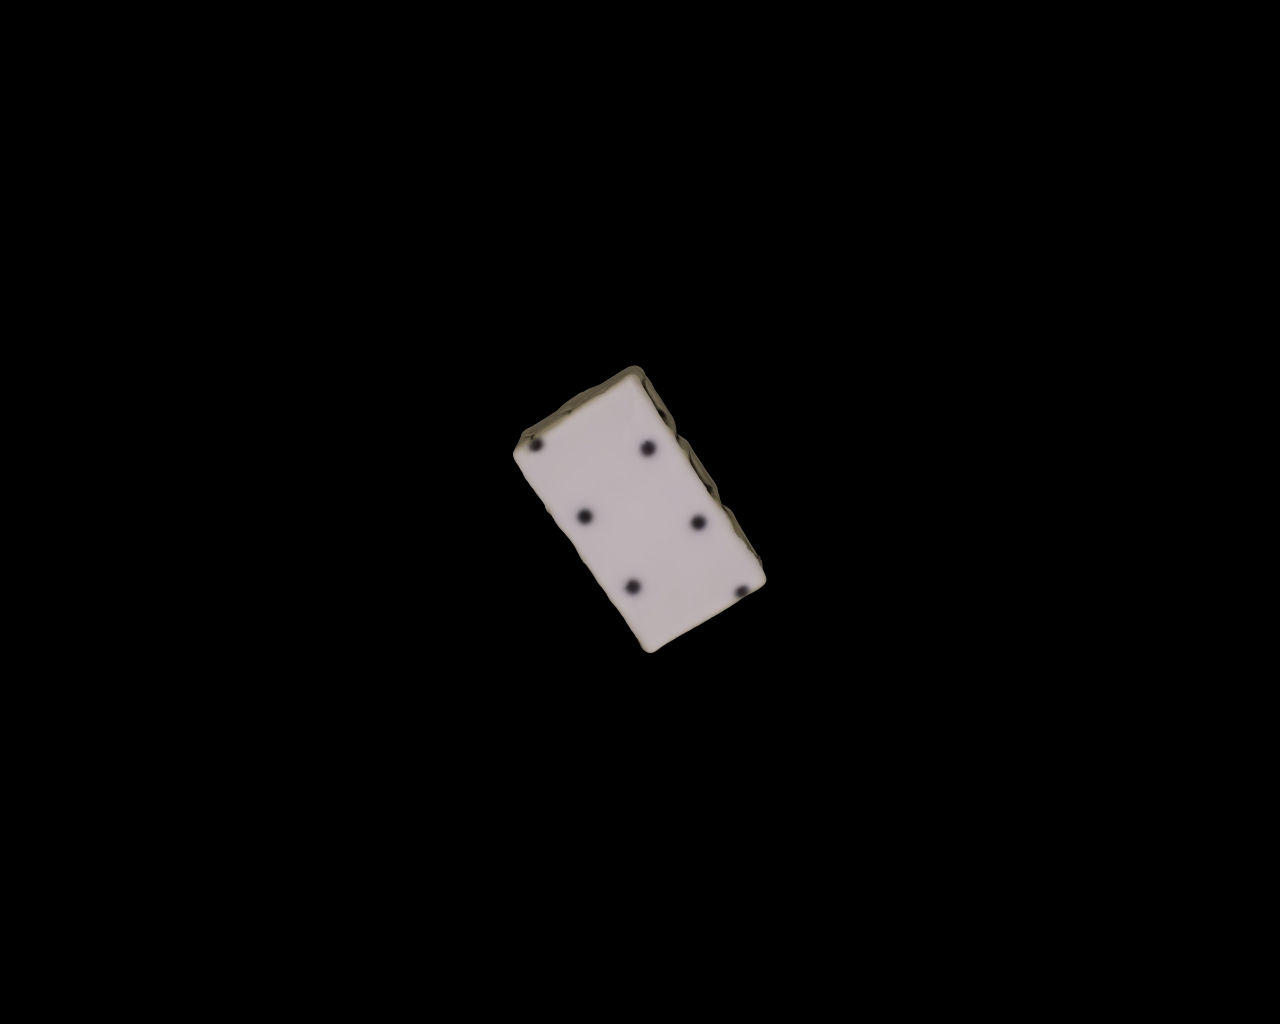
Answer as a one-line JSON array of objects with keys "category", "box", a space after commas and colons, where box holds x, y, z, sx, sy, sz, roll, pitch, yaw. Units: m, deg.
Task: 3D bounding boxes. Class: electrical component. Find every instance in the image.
[{"category": "electrical component", "box": [0.001, -0.003, 0.650, 0.089, 0.150, 0.062, -31, 11, 7]}]
